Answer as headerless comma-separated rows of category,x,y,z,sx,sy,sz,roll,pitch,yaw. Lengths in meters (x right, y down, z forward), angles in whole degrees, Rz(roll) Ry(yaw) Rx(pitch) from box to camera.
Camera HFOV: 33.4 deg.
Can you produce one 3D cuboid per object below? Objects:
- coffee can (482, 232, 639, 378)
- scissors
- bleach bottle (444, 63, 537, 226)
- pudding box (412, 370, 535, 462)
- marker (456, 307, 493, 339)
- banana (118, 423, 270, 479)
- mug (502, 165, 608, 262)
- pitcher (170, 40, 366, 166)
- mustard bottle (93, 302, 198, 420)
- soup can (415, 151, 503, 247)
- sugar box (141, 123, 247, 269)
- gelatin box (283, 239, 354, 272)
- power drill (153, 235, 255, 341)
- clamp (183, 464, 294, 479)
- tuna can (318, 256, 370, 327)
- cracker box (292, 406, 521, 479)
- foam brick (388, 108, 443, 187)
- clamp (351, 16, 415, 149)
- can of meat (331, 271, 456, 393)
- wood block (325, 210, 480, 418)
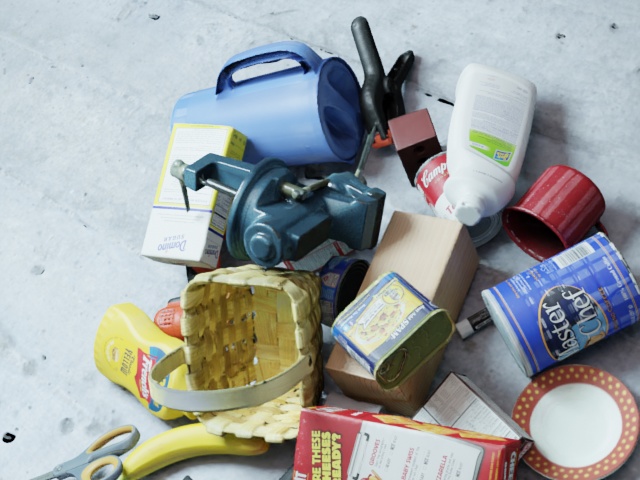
coffee can,0.256,0.068,1.124,0.140,0.102,0.103,-27,52,3
scissors,-0.295,0.278,1.237,0.202,0.016,0.096,-30,27,9
bleach bottle,0.187,-0.107,1.238,0.102,0.068,0.250,18,43,6
pudding box,0.151,0.204,1.103,0.090,0.039,0.114,-51,54,6
marker,0.207,0.073,1.194,0.121,0.020,0.020,-30,51,1
banana,-0.148,0.241,1.214,0.198,0.037,0.069,-20,45,12
mug,0.274,-0.022,1.196,0.117,0.093,0.081,41,72,6
pitcher,-0.075,-0.163,1.385,0.243,0.144,0.149,-5,87,28
mustard bottle,-0.189,0.157,1.263,0.192,0.058,0.096,31,113,34
soup can,0.164,-0.047,1.263,0.068,0.068,0.102,-30,52,1
sugar box,-0.155,-0.055,1.323,0.093,0.048,0.176,6,78,30
gelatin box,-0.008,0.002,1.298,0.089,0.073,0.030,-27,50,4
power drill,-0.113,0.037,1.328,0.185,0.057,0.187,-8,55,18
clamp,-0.092,0.305,1.114,0.165,0.036,0.210,-12,30,19
tuna can,0.028,0.061,1.235,0.034,0.086,0.086,12,63,31
cracker box,0.080,0.261,1.053,0.214,0.072,0.164,6,87,26
foam brick,0.123,-0.115,1.320,0.053,0.078,0.051,-19,51,9
clamp,0.076,-0.204,1.382,0.039,0.120,0.171,-23,49,42
can of meat,0.073,0.092,1.099,0.102,0.057,0.084,-42,50,-8
wood block,0.096,0.081,1.191,0.091,0.090,0.206,11,63,28
